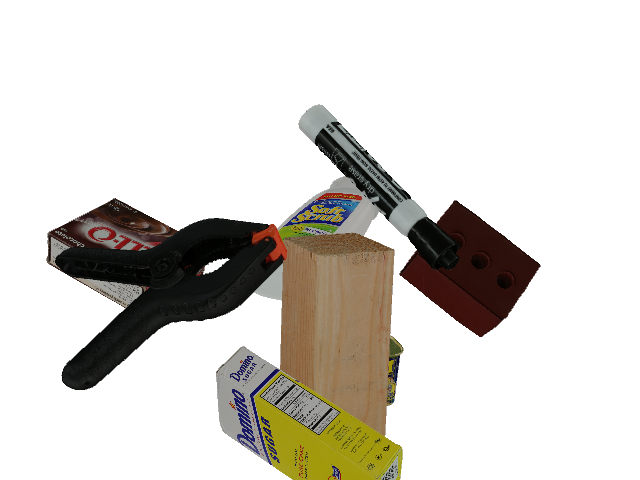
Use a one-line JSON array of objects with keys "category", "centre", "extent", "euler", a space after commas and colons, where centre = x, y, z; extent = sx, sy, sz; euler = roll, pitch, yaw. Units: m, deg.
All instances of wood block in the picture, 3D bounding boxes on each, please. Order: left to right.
[{"category": "wood block", "centre": [0.015, 0.103, 1.128], "extent": [0.090, 0.206, 0.091], "euler": [-4, 14, -26]}]

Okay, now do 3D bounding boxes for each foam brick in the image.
[{"category": "foam brick", "centre": [0.105, 0.021, 0.758], "extent": [0.078, 0.053, 0.051], "euler": [37, -22, 3]}]

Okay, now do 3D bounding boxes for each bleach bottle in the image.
[{"category": "bleach bottle", "centre": [0.004, -0.018, 1.343], "extent": [0.103, 0.068, 0.250], "euler": [9, 34, 21]}]

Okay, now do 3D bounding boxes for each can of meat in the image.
[{"category": "can of meat", "centre": [0.053, 0.176, 1.406], "extent": [0.102, 0.084, 0.057], "euler": [-5, 25, -22]}]

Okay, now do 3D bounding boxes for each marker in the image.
[{"category": "marker", "centre": [0.032, -0.028, 0.575], "extent": [0.121, 0.020, 0.020], "euler": [48, 24, 24]}]

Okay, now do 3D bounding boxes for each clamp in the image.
[{"category": "clamp", "centre": [-0.106, 0.037, 0.728], "extent": [0.171, 0.120, 0.039], "euler": [-15, -36, 12]}]

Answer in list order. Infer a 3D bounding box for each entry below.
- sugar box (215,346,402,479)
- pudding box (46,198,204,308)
[{"category": "sugar box", "centre": [-0.013, 0.174, 0.935], "extent": [0.176, 0.093, 0.048], "euler": [26, 50, 24]}, {"category": "pudding box", "centre": [-0.172, 0.013, 0.950], "extent": [0.114, 0.039, 0.089], "euler": [25, 33, 22]}]
